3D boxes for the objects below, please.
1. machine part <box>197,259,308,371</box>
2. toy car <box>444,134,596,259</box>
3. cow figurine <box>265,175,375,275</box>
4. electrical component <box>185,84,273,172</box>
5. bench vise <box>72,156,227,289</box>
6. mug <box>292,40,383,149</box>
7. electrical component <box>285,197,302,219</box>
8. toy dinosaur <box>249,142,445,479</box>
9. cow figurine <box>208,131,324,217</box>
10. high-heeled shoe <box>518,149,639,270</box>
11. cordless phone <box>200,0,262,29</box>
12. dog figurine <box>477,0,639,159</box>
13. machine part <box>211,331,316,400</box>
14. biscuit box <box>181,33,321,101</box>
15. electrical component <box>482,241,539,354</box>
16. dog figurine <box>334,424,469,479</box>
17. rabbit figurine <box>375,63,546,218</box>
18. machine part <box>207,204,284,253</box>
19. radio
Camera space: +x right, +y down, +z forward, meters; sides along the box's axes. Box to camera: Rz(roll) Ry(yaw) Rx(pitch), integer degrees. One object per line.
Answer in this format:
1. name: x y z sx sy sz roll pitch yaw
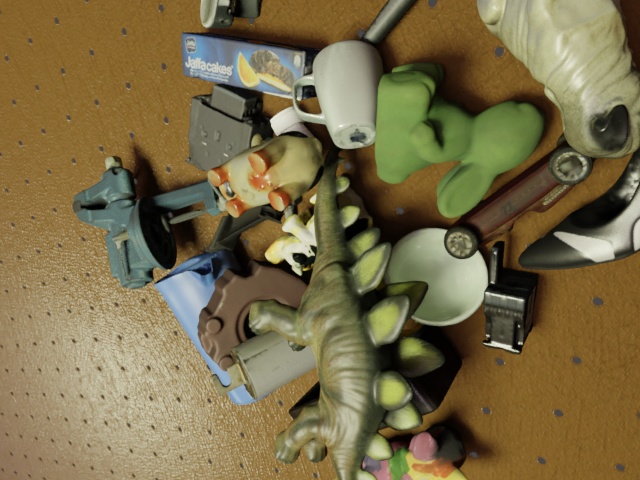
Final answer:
1. machine part: -0.085 0.118 0.781 0.056 0.179 0.179 14 122 66
2. toy car: 0.215 -0.046 0.571 0.053 0.089 0.202 51 126 2
3. cow figurine: -0.001 -0.002 0.745 0.098 0.068 0.167 47 125 1
4. electrical component: -0.130 -0.152 0.772 0.115 0.058 0.134 26 122 19
5. bench vise: -0.257 -0.046 0.853 0.241 0.128 0.224 -17 66 7
6. mug: 0.024 -0.160 0.614 0.110 0.107 0.080 -6 154 -2
7. electrical component: -0.059 -0.074 0.779 0.063 0.021 0.093 11 116 30
8. toy dinosaur: 0.028 0.094 0.615 0.199 0.105 0.471 -20 73 27
9. cow figurine: -0.066 -0.086 0.660 0.195 0.127 0.085 -6 114 55
10. high-heeled shoe: 0.285 -0.067 0.520 0.249 0.086 0.145 -27 96 30
11. cordless phone: -0.145 -0.323 0.629 0.089 0.184 0.146 26 122 16
12. dog figurine: 0.212 -0.167 0.488 0.121 0.172 0.190 -10 101 -5
13. machine part: -0.031 0.145 0.736 0.079 0.243 0.079 49 154 34
14. biscuit box: -0.090 -0.232 0.708 0.203 0.063 0.059 18 117 26
15. electrical component: 0.222 0.062 0.623 0.048 0.075 0.119 10 112 30
16. dog figurine: 0.111 0.341 0.753 0.108 0.191 0.219 51 143 12
17. rabbit figurine: 0.148 -0.105 0.576 0.170 0.121 0.159 9 108 14
18. machine part: -0.108 -0.025 0.775 0.139 0.084 0.039 -19 124 41
19. radio: 0.076 0.200 0.738 0.229 0.131 0.073 -33 90 38
